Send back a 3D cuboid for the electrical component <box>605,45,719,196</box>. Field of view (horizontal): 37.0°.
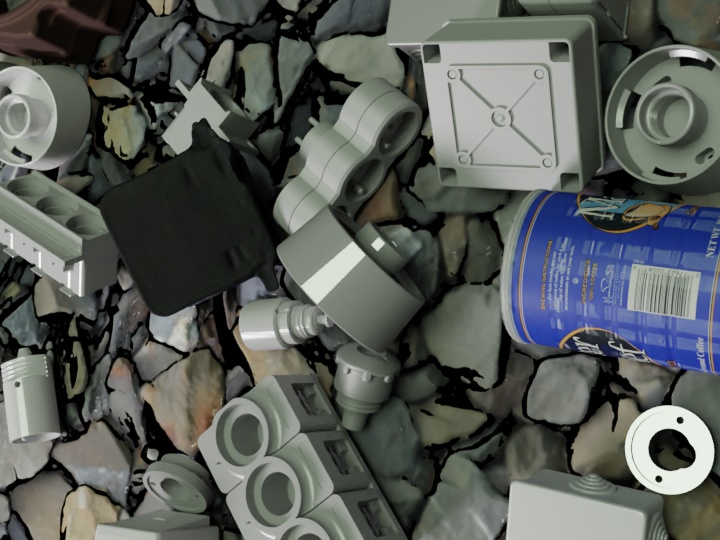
[{"bbox_3d":[0.214,-0.099,0.706,0.099,0.064,0.099,-2,88,40],"label":"electrical component"}]

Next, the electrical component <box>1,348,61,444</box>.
[{"bbox_3d":[-0.290,0.108,0.943,0.043,0.043,0.081,-20,73,25],"label":"electrical component"}]

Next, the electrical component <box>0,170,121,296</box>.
[{"bbox_3d":[-0.264,-0.031,0.936,0.121,0.079,0.063,29,125,29],"label":"electrical component"}]

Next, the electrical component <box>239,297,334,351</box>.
[{"bbox_3d":[-0.057,0.041,0.829,0.078,0.040,0.040,-6,79,28],"label":"electrical component"}]

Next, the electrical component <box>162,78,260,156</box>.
[{"bbox_3d":[-0.126,-0.116,0.893,0.063,0.042,0.081,-49,62,16],"label":"electrical component"}]

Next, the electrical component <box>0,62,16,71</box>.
[{"bbox_3d":[-0.359,-0.184,1.017,0.044,0.065,0.044,-5,79,28],"label":"electrical component"}]

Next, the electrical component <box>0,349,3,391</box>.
[{"bbox_3d":[-0.370,0.074,0.988,0.056,0.050,0.089,-20,73,24],"label":"electrical component"}]

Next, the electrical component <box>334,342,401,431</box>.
[{"bbox_3d":[0.001,0.087,0.789,0.048,0.048,0.062,24,110,30],"label":"electrical component"}]

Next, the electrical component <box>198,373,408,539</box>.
[{"bbox_3d":[-0.046,0.161,0.785,0.089,0.062,0.150,-42,65,23],"label":"electrical component"}]

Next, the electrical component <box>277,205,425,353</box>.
[{"bbox_3d":[0.000,0.000,0.770,0.060,0.108,0.108,-45,64,8],"label":"electrical component"}]

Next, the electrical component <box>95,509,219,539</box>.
[{"bbox_3d":[-0.160,0.218,0.823,0.062,0.096,0.061,0,82,28],"label":"electrical component"}]

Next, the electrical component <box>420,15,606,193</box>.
[{"bbox_3d":[0.105,-0.113,0.730,0.109,0.056,0.108,6,121,29],"label":"electrical component"}]

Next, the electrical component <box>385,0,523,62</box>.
[{"bbox_3d":[0.073,-0.201,0.794,0.100,0.048,0.099,6,84,29],"label":"electrical component"}]

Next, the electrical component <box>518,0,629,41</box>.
[{"bbox_3d":[0.143,-0.199,0.728,0.061,0.096,0.061,6,85,30],"label":"electrical component"}]

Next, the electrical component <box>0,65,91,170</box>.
[{"bbox_3d":[-0.299,-0.142,0.992,0.099,0.064,0.099,2,96,24],"label":"electrical component"}]

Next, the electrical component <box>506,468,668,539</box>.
[{"bbox_3d":[0.142,0.179,0.683,0.100,0.048,0.099,8,99,31],"label":"electrical component"}]

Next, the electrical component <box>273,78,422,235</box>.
[{"bbox_3d":[-0.021,-0.089,0.824,0.074,0.052,0.138,42,102,27],"label":"electrical component"}]
